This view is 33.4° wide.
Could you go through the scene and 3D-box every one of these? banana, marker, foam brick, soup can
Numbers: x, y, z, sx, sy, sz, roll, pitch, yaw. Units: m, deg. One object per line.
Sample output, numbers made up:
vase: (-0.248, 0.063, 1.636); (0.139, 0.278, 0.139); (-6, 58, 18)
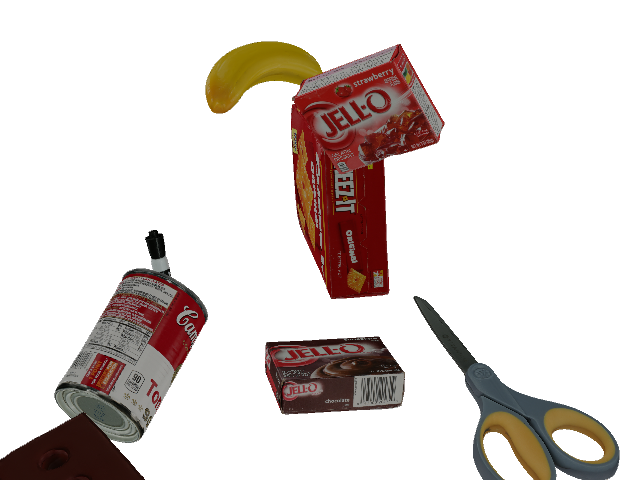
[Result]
banana: (-0.052, -0.154, 0.983); (0.070, 0.037, 0.197); (41, 31, 20)
marker: (-0.163, 0.047, 1.117); (0.020, 0.121, 0.020); (-9, 18, 3)
foam brick: (-0.109, 0.130, 0.496); (0.052, 0.051, 0.078); (-28, 42, -28)
soup can: (-0.130, 0.079, 0.739); (0.068, 0.102, 0.068); (18, -34, 13)

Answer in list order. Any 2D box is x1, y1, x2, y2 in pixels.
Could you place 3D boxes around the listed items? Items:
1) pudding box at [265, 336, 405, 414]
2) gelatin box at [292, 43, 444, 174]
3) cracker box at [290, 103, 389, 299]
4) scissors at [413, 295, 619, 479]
pudding box: (0.011, 0.120, 0.967); (0.113, 0.039, 0.090); (0, 17, -12)
gelatin box: (0.035, -0.094, 0.783); (0.089, 0.073, 0.030); (-16, 32, 31)
cracker box: (0.018, -0.052, 1.167); (0.072, 0.164, 0.214); (-6, 21, -7)
scissors: (0.124, 0.094, 0.685); (0.096, 0.016, 0.202); (-1, 33, -6)
